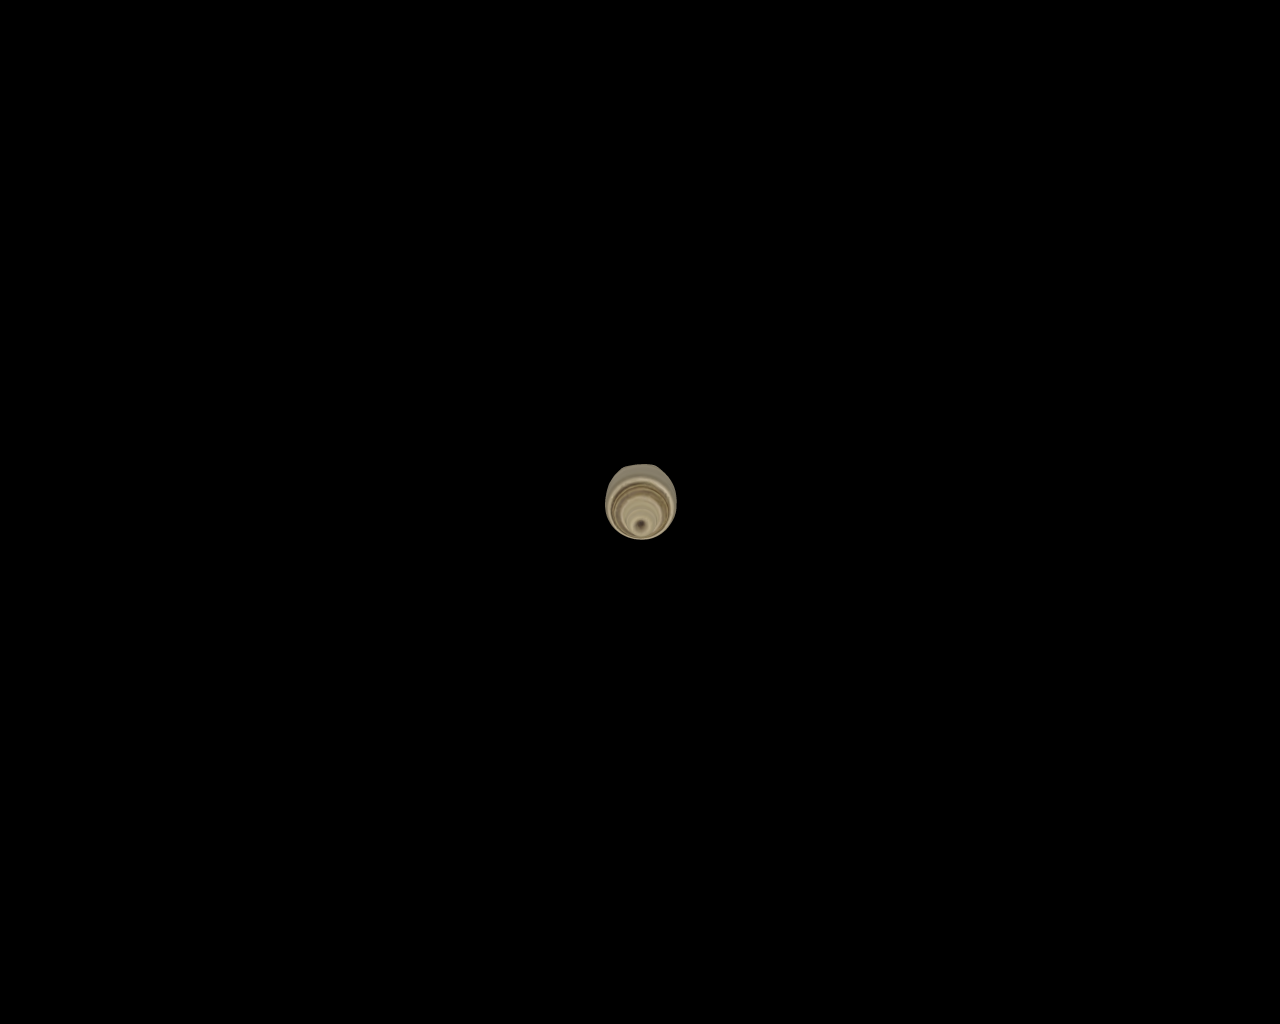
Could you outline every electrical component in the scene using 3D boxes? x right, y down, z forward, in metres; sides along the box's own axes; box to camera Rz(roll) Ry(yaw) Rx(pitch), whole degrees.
[{"bbox_3d":[0.001,-0.003,0.650,0.043,0.043,0.062,0,21,0],"label":"electrical component"}]
